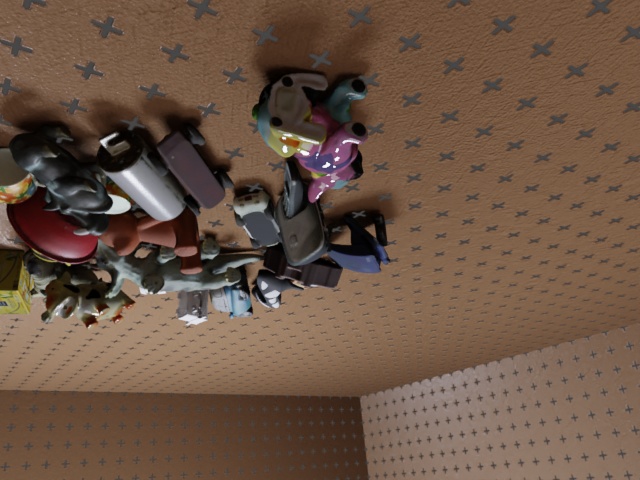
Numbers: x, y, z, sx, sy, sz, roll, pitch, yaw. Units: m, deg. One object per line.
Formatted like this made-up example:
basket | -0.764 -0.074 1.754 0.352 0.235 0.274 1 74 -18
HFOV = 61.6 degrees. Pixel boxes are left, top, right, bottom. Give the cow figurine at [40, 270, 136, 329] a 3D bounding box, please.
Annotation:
cow figurine | -0.505 0.126 1.155 0.085 0.127 0.195 -51 166 10

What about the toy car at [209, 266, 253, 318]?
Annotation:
toy car | -0.227 0.136 1.356 0.103 0.109 0.161 -12 153 -8

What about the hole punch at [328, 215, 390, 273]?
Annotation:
hole punch | 0.078 0.025 1.136 0.092 0.116 0.142 -46 152 -9

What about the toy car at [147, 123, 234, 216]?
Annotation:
toy car | -0.206 -0.112 0.863 0.089 0.053 0.202 -39 154 -6

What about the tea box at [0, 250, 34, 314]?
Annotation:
tea box | -0.693 0.098 1.204 0.068 0.098 0.169 3 153 -18

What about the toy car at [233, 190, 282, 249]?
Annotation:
toy car | -0.118 -0.036 1.071 0.074 0.056 0.201 -13 157 3

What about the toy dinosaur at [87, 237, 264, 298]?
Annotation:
toy dinosaur | -0.315 0.065 1.197 0.404 0.131 0.192 7 170 -39

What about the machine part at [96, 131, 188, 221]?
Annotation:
machine part | -0.284 -0.099 0.871 0.079 0.079 0.243 -9 156 8

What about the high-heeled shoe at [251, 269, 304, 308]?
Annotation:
high-heeled shoe | -0.150 0.115 1.348 0.145 0.086 0.249 20 159 -35

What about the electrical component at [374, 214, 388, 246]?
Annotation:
electrical component | 0.131 -0.017 1.150 0.021 0.063 0.094 -8 156 10

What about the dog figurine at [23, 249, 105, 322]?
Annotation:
dog figurine | -0.563 0.075 1.199 0.172 0.121 0.190 -29 155 -42

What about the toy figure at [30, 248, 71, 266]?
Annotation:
toy figure | -0.514 -0.014 1.014 0.089 0.082 0.180 17 160 -5

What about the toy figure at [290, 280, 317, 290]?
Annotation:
toy figure | -0.035 0.095 1.381 0.155 0.058 0.064 -19 114 31

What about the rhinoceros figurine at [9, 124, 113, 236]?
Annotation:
rhinoceros figurine | -0.385 -0.083 0.818 0.112 0.073 0.190 -21 130 12

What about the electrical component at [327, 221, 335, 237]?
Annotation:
electrical component | -0.003 -0.002 1.159 0.045 0.078 0.102 22 147 -2

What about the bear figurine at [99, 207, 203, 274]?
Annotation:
bear figurine | -0.330 -0.004 1.019 0.196 0.132 0.120 -6 151 -12

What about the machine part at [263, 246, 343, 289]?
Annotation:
machine part | -0.039 0.061 1.207 0.179 0.056 0.179 16 -176 -1

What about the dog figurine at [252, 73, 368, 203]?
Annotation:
dog figurine | -0.014 -0.139 0.805 0.191 0.108 0.219 1 158 -14

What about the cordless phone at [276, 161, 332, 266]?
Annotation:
cordless phone | -0.031 -0.047 0.947 0.089 0.146 0.184 -12 159 -5
